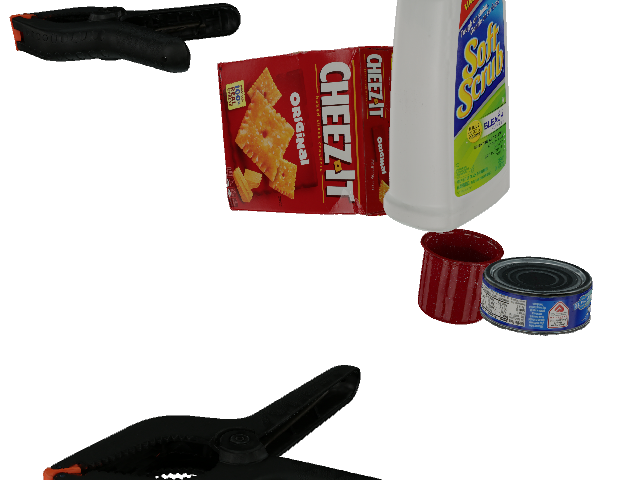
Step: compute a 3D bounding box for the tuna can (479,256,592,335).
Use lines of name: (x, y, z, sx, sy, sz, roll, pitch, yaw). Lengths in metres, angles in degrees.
tuna can: (0.168, 0.042, 0.832, 0.086, 0.034, 0.086, 0, 19, 0)

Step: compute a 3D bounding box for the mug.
mug: (0.166, 0.043, 1.206, 0.117, 0.081, 0.093, 6, 25, 1)

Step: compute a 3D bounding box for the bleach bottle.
bleach bottle: (0.087, -0.138, 0.743, 0.068, 0.251, 0.102, 21, 37, 39)

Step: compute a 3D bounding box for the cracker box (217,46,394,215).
cracker box: (-0.013, -0.110, 1.099, 0.071, 0.164, 0.214, -10, 10, -43)

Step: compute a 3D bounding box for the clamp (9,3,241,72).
clamp: (-0.147, -0.158, 0.803, 0.172, 0.039, 0.120, 11, 23, 22)

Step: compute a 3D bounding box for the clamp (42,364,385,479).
clamp: (-0.042, 0.117, 0.578, 0.209, 0.036, 0.165, -2, 20, -13)
